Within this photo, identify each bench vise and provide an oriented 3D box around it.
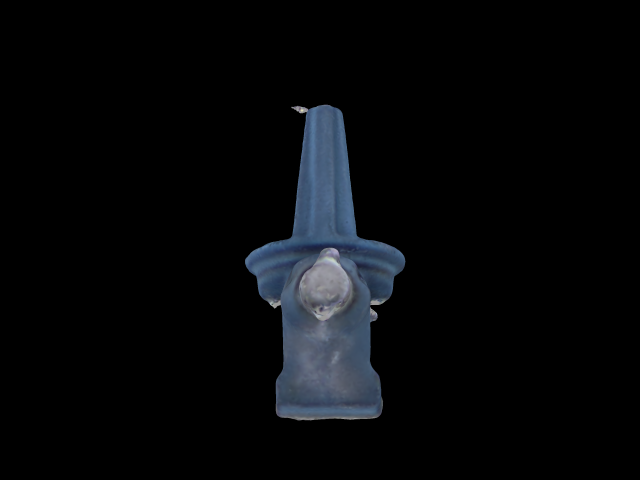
[{"bbox_3d":[0.015,0.001,0.404,0.122,0.220,0.207,0,0,-18],"label":"bench vise"}]
